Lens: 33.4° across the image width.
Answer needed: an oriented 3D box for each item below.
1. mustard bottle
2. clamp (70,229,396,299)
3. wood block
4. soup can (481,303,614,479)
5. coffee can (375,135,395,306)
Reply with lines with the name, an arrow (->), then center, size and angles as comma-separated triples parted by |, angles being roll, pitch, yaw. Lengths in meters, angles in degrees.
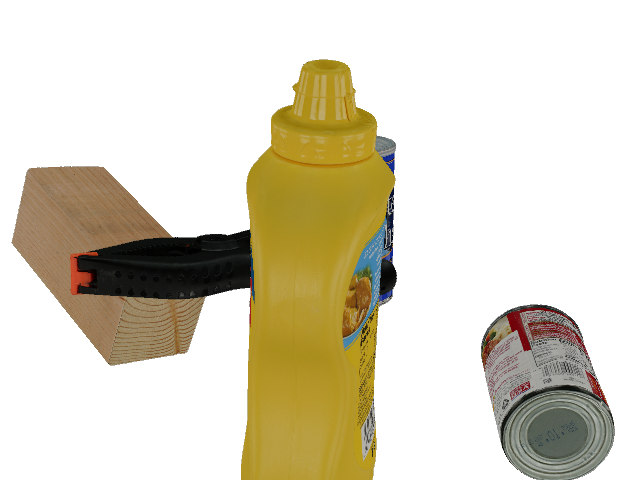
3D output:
mustard bottle -> -0.001, 0.021, 0.439 | 0.058, 0.192, 0.096 | 8, 25, 11
clamp -> -0.063, 0.017, 0.734 | 0.209, 0.036, 0.165 | -6, 13, -30
wood block -> -0.205, 0.017, 1.022 | 0.090, 0.091, 0.206 | -5, 35, -42
soup can -> 0.139, 0.093, 0.663 | 0.068, 0.068, 0.102 | 0, 24, 2
coffee can -> 0.015, -0.019, 0.950 | 0.103, 0.140, 0.103 | 0, 15, 0
